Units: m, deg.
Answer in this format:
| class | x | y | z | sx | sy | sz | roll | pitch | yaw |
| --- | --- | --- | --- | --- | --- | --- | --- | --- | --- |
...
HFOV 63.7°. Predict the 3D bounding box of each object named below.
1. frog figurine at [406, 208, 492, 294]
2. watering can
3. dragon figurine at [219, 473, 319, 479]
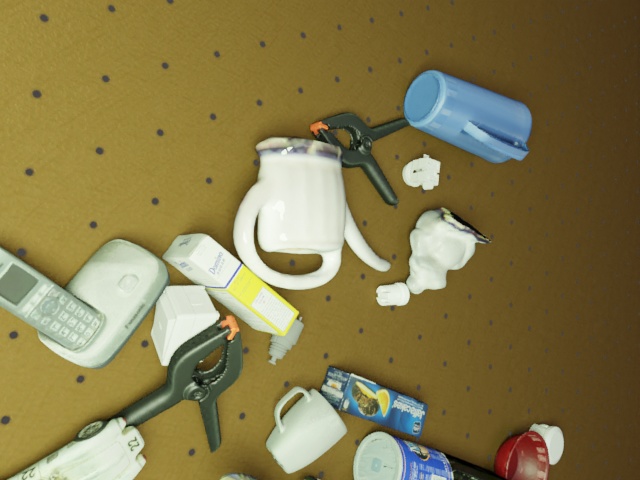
| class | x | y | z | sx | sy | sz | roll | pitch | yaw |
| --- | --- | --- | --- | --- | --- | --- | --- | --- | --- |
| frog figurine | 0.216 | 0.025 | 0.963 | 0.136 | 0.125 | 0.158 | 19 | 113 | -43 |
| watering can | 0.002 | -0.040 | 0.795 | 0.348 | 0.104 | 0.225 | 2 | 85 | -50 |
| dragon figurine | -0.043 | 0.461 | 0.714 | 0.405 | 0.123 | 0.244 | 35 | 80 | -36 |
